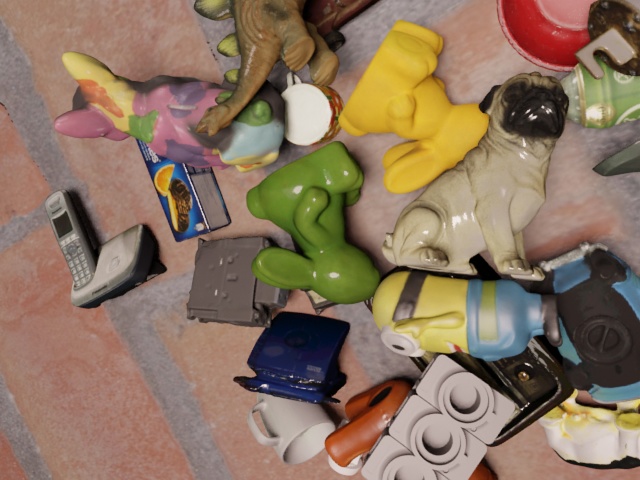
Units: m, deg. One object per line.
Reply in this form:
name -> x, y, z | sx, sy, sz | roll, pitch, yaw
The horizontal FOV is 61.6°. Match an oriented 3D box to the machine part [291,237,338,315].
machine part -> -0.005, 0.025, 0.697 | 0.084, 0.039, 0.138 | -25, 95, 32

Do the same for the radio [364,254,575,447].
radio -> 0.175, 0.108, 0.626 | 0.131, 0.073, 0.229 | -43, 85, 24

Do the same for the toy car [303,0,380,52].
toy car -> 0.047, -0.288, 0.594 | 0.202, 0.053, 0.089 | -26, 89, 26

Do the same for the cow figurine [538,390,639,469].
cow figurine -> 0.333, 0.213, 0.578 | 0.167, 0.068, 0.098 | -7, 112, 40

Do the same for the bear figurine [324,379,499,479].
bear figurine -> 0.123, 0.273, 0.667 | 0.132, 0.120, 0.196 | -38, 93, 28

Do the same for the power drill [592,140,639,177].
power drill -> 0.343, -0.002, 0.484 | 0.232, 0.086, 0.207 | -25, 74, -13

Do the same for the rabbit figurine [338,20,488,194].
rabbit figurine -> 0.115, -0.126, 0.576 | 0.173, 0.122, 0.162 | 25, 114, -6

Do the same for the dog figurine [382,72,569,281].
dog figurine -> 0.147, -0.062, 0.529 | 0.173, 0.121, 0.190 | 3, 84, 19

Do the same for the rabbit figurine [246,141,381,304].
rabbit figurine -> -0.001, -0.002, 0.601 | 0.159, 0.121, 0.170 | -24, 83, -13

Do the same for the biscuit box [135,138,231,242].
biscuit box -> -0.192, -0.102, 0.725 | 0.063, 0.059, 0.202 | -18, 96, 24

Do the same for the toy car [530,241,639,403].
toy car -> 0.292, 0.078, 0.557 | 0.109, 0.103, 0.161 | -34, 83, 29

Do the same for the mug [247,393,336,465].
mug -> -0.050, 0.236, 0.722 | 0.107, 0.109, 0.080 | 47, 127, 43

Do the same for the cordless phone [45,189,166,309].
cordless phone -> -0.325, -0.004, 0.791 | 0.147, 0.089, 0.184 | -27, 88, 25

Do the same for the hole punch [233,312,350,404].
hole punch -> -0.026, 0.151, 0.697 | 0.142, 0.116, 0.092 | 9, 98, 19

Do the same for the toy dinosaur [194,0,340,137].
toy dinosaur -> -0.020, -0.318, 0.536 | 0.199, 0.105, 0.471 | 28, 90, 23

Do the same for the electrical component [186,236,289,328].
electrical component -> -0.103, 0.055, 0.707 | 0.134, 0.058, 0.115 | -2, 75, 23

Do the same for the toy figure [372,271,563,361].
toy figure -> 0.143, 0.074, 0.539 | 0.180, 0.089, 0.082 | -5, 136, 20

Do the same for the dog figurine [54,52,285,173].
dog figurine -> -0.171, -0.143, 0.602 | 0.192, 0.219, 0.108 | 8, 93, 51

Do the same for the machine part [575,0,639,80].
machine part -> 0.322, -0.217, 0.456 | 0.243, 0.079, 0.079 | -34, 89, 0
